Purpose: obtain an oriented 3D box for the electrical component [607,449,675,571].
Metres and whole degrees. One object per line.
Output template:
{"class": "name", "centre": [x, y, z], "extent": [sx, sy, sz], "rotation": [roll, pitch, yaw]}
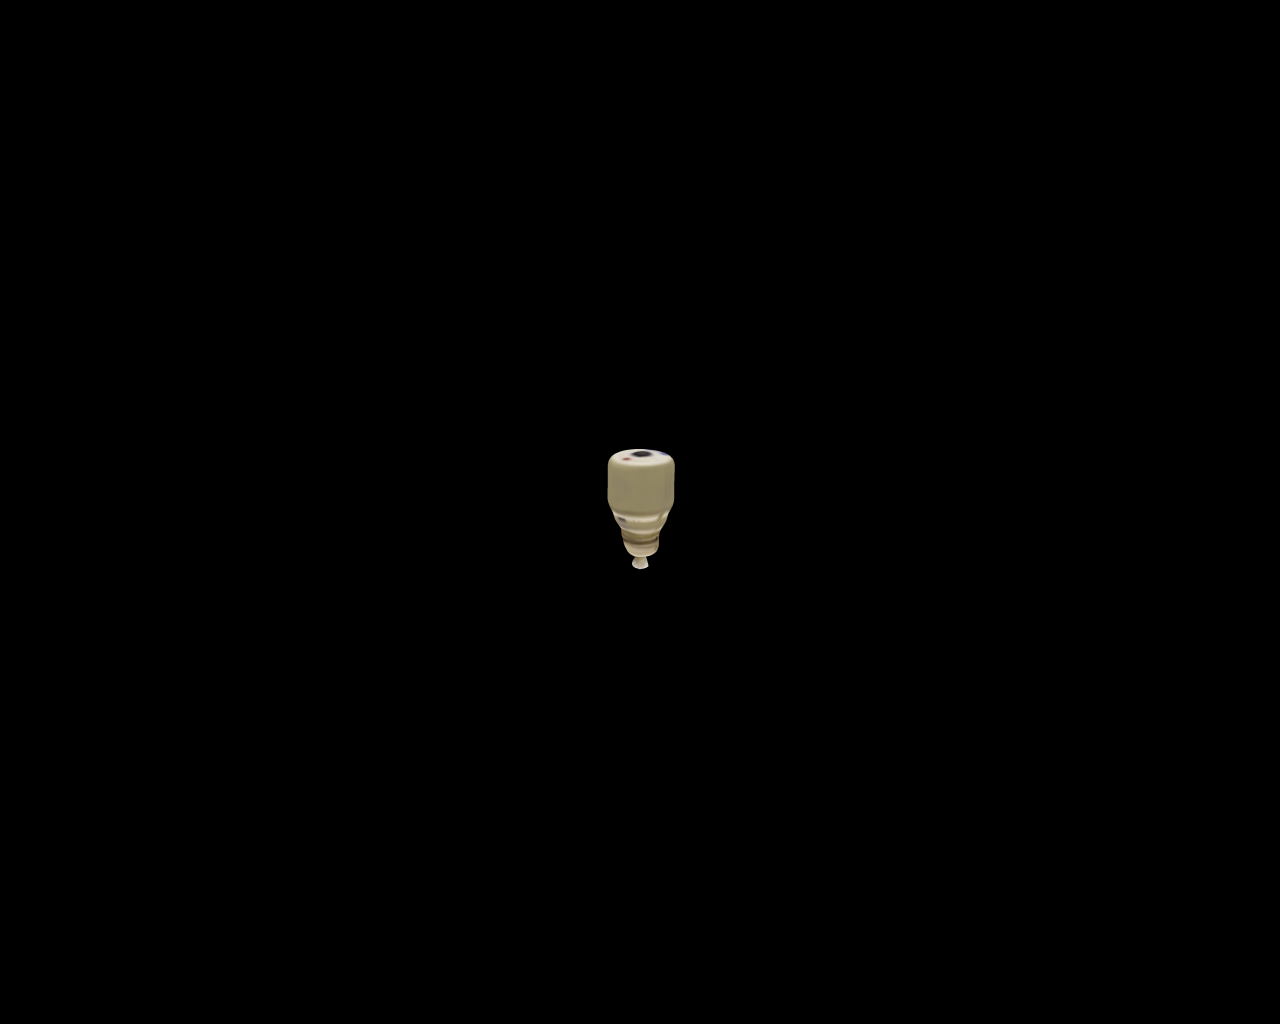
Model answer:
{"class": "electrical component", "centre": [0.001, -0.003, 0.650], "extent": [0.040, 0.078, 0.040], "rotation": [0, 19, 0]}
